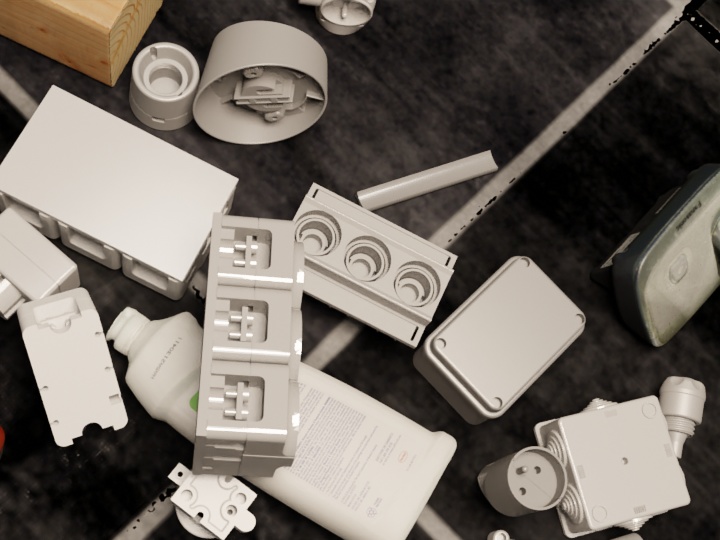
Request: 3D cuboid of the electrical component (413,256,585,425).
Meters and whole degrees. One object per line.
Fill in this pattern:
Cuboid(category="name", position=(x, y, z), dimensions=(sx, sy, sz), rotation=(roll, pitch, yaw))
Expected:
Cuboid(category="electrical component", position=(0.106, 0.053, 0.815), dimensions=(0.113, 0.057, 0.078), rotation=(-42, 85, -20))

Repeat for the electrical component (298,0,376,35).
Cuboid(category="electrical component", position=(-0.027, -0.229, 0.865), dimensions=(0.079, 0.077, 0.044), rotation=(7, 72, -9))

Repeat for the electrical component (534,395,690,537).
Cuboid(category="electrical component", position=(0.190, 0.146, 0.807), dimensions=(0.100, 0.048, 0.099), rotation=(-11, 76, -14))

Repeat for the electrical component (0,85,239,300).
Cuboid(category="electrical component", position=(-0.178, -0.053, 0.788), dimensions=(0.150, 0.061, 0.089), rotation=(27, 70, -2))

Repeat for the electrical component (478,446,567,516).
Cuboid(category="electrical component", position=(0.113, 0.154, 0.772), dimensions=(0.043, 0.081, 0.043), rotation=(4, 72, -11))

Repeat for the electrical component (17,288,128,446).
Cuboid(category="electrical component", position=(-0.198, 0.064, 0.736), dimensions=(0.050, 0.056, 0.089), rotation=(-17, 112, -17))

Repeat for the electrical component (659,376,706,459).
Cuboid(category="electrical component", position=(0.248, 0.116, 0.836), dimensions=(0.035, 0.035, 0.061), rotation=(16, 73, -6))

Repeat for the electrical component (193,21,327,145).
Cuboid(category="electrical component", position=(-0.073, -0.141, 0.819), dimensions=(0.099, 0.099, 0.064), rotation=(10, 65, -8))

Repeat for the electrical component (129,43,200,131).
Cuboid(category="electrical component", position=(-0.150, -0.142, 0.829), dimensions=(0.055, 0.047, 0.055), rotation=(3, 72, -10))

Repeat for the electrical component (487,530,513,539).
Cuboid(category="electrical component", position=(0.101, 0.217, 0.763), dimensions=(0.048, 0.055, 0.066), rotation=(13, 71, -7))

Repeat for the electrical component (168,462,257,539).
Cuboid(category="electrical component", position=(-0.102, 0.159, 0.740), dimensions=(0.066, 0.055, 0.048), rotation=(37, 70, 1))

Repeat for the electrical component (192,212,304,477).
Cuboid(category="electrical component", position=(-0.072, 0.051, 0.701), dimensions=(0.062, 0.089, 0.150), rotation=(5, 64, -8))

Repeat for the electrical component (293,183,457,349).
Cuboid(category="electrical component", position=(0.000, 0.000, 0.806), dimensions=(0.121, 0.063, 0.078), rotation=(27, 70, -2))

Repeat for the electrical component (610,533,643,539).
Cuboid(category="electrical component", position=(0.174, 0.218, 0.787), dimensions=(0.065, 0.044, 0.044), rotation=(-3, 74, -8))

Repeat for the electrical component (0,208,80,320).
Cuboid(category="electrical component", position=(-0.250, 0.009, 0.761), dimensions=(0.066, 0.047, 0.076), rotation=(41, 70, 3))
